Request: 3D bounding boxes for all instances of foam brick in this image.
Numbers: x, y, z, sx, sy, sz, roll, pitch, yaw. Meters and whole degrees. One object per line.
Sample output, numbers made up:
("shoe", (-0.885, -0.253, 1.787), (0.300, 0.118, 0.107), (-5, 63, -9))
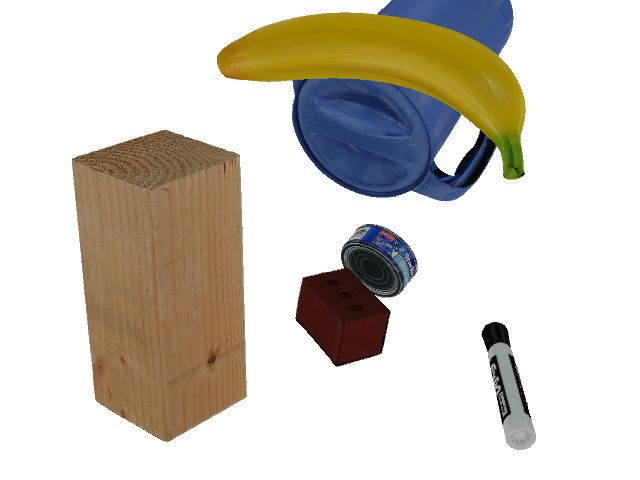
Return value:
("foam brick", (0.020, 0.069, 0.986), (0.052, 0.051, 0.078), (-12, 37, -29))

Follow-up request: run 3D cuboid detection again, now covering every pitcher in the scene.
("pitcher", (0.095, -0.151, 0.979), (0.145, 0.149, 0.242), (7, 41, 32))

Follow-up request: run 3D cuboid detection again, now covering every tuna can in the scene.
("tuna can", (0.066, 0.024, 1.225), (0.086, 0.086, 0.033), (0, 39, 46))

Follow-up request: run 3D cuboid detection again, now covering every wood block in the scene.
("wood block", (-0.118, 0.033, 0.809), (0.090, 0.206, 0.090), (21, 32, 37))

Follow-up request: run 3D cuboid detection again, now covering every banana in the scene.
("banana", (0.036, -0.097, 0.599), (0.198, 0.069, 0.037), (22, -30, 25))

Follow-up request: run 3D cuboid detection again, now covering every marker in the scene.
("marker", (0.125, 0.093, 0.716), (0.020, 0.020, 0.121), (0, 30, 0))
